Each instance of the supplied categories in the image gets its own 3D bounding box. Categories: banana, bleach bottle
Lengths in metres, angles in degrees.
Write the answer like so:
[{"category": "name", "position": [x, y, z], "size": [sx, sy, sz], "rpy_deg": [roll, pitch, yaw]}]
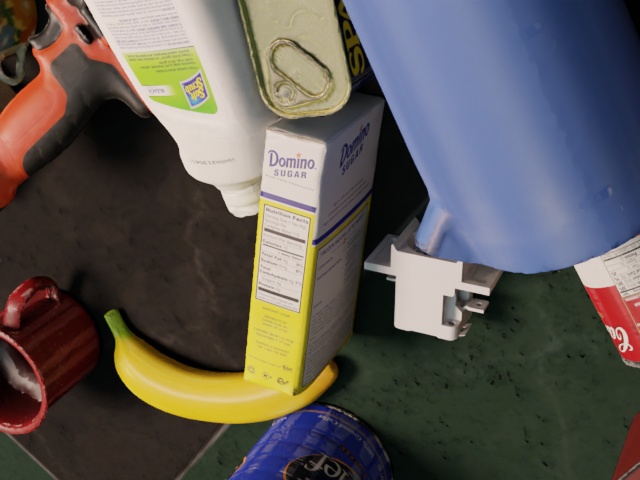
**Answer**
[{"category": "banana", "position": [-0.079, 0.103, 0.787], "size": [0.198, 0.037, 0.070], "rpy_deg": [9, 117, 23]}, {"category": "bleach bottle", "position": [-0.087, -0.126, 0.616], "size": [0.103, 0.068, 0.251], "rpy_deg": [6, 128, 39]}]

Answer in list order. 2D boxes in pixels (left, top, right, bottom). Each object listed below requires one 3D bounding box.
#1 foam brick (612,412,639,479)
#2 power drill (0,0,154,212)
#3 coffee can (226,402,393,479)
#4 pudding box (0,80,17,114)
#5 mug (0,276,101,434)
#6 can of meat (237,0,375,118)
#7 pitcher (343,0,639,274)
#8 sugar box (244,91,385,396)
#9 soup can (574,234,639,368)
[{"category": "foam brick", "position": [0.213, 0.127, 0.627], "size": [0.053, 0.078, 0.051], "rpy_deg": [40, 126, 6]}, {"category": "power drill", "position": [-0.187, -0.118, 0.679], "size": [0.188, 0.057, 0.184], "rpy_deg": [-36, 101, 8]}, {"category": "coffee can", "position": [-0.021, 0.192, 0.737], "size": [0.103, 0.140, 0.103], "rpy_deg": [11, 117, 22]}, {"category": "pudding box", "position": [-0.266, -0.090, 0.788], "size": [0.113, 0.039, 0.090], "rpy_deg": [46, 125, 1]}, {"category": "mug", "position": [-0.223, 0.079, 0.821], "size": [0.093, 0.081, 0.117], "rpy_deg": [19, 120, 18]}, {"category": "can of meat", "position": [0.001, -0.130, 0.608], "size": [0.058, 0.083, 0.102], "rpy_deg": [-3, 111, 28]}, {"category": "pitcher", "position": [0.086, -0.117, 0.505], "size": [0.145, 0.149, 0.242], "rpy_deg": [-6, 132, 32]}, {"category": "sugar box", "position": [-0.005, 0.001, 0.668], "size": [0.048, 0.093, 0.176], "rpy_deg": [15, 118, 20]}, {"category": "soup can", "position": [0.178, 0.011, 0.595], "size": [0.069, 0.068, 0.102], "rpy_deg": [-24, 100, 33]}]
